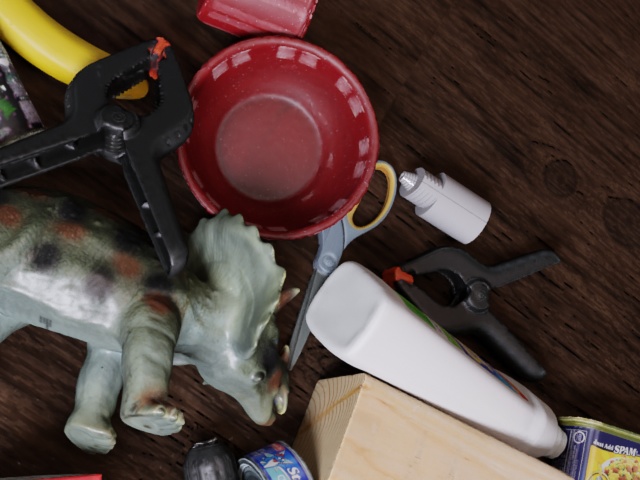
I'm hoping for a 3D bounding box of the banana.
[{"bbox_3d":[-0.216,-0.172,0.810,0.198,0.037,0.069,49,65,-9],"label":"banana"}]

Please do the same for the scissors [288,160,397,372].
[{"bbox_3d":[-0.006,0.001,0.886,0.096,0.016,0.201,41,66,-11],"label":"scissors"}]

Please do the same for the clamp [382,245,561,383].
[{"bbox_3d":[0.135,0.060,0.928,0.171,0.039,0.120,6,73,-19],"label":"clamp"}]

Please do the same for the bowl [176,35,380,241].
[{"bbox_3d":[-0.037,-0.078,0.853,0.162,0.055,0.162,1,85,-11],"label":"bowl"}]

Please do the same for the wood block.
[{"bbox_3d":[0.087,0.191,0.851,0.206,0.091,0.090,28,69,-17],"label":"wood block"}]

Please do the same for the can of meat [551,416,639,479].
[{"bbox_3d":[0.251,0.210,0.942,0.102,0.058,0.084,19,74,-20],"label":"can of meat"}]

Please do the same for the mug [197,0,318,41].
[{"bbox_3d":[-0.046,-0.204,0.854,0.081,0.117,0.093,19,79,-16],"label":"mug"}]

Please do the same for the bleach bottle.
[{"bbox_3d":[0.109,0.113,0.879,0.250,0.103,0.068,34,94,-28],"label":"bleach bottle"}]

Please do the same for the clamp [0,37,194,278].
[{"bbox_3d":[-0.137,-0.067,0.756,0.164,0.036,0.209,26,48,2],"label":"clamp"}]

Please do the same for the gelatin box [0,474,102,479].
[{"bbox_3d":[-0.193,0.176,0.724,0.073,0.089,0.030,1,79,-25],"label":"gelatin box"}]

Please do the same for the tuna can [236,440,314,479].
[{"bbox_3d":[-0.030,0.196,0.798,0.033,0.086,0.086,-18,88,-25],"label":"tuna can"}]

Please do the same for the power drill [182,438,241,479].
[{"bbox_3d":[-0.126,0.249,0.759,0.187,0.057,0.184,-10,85,-26],"label":"power drill"}]
